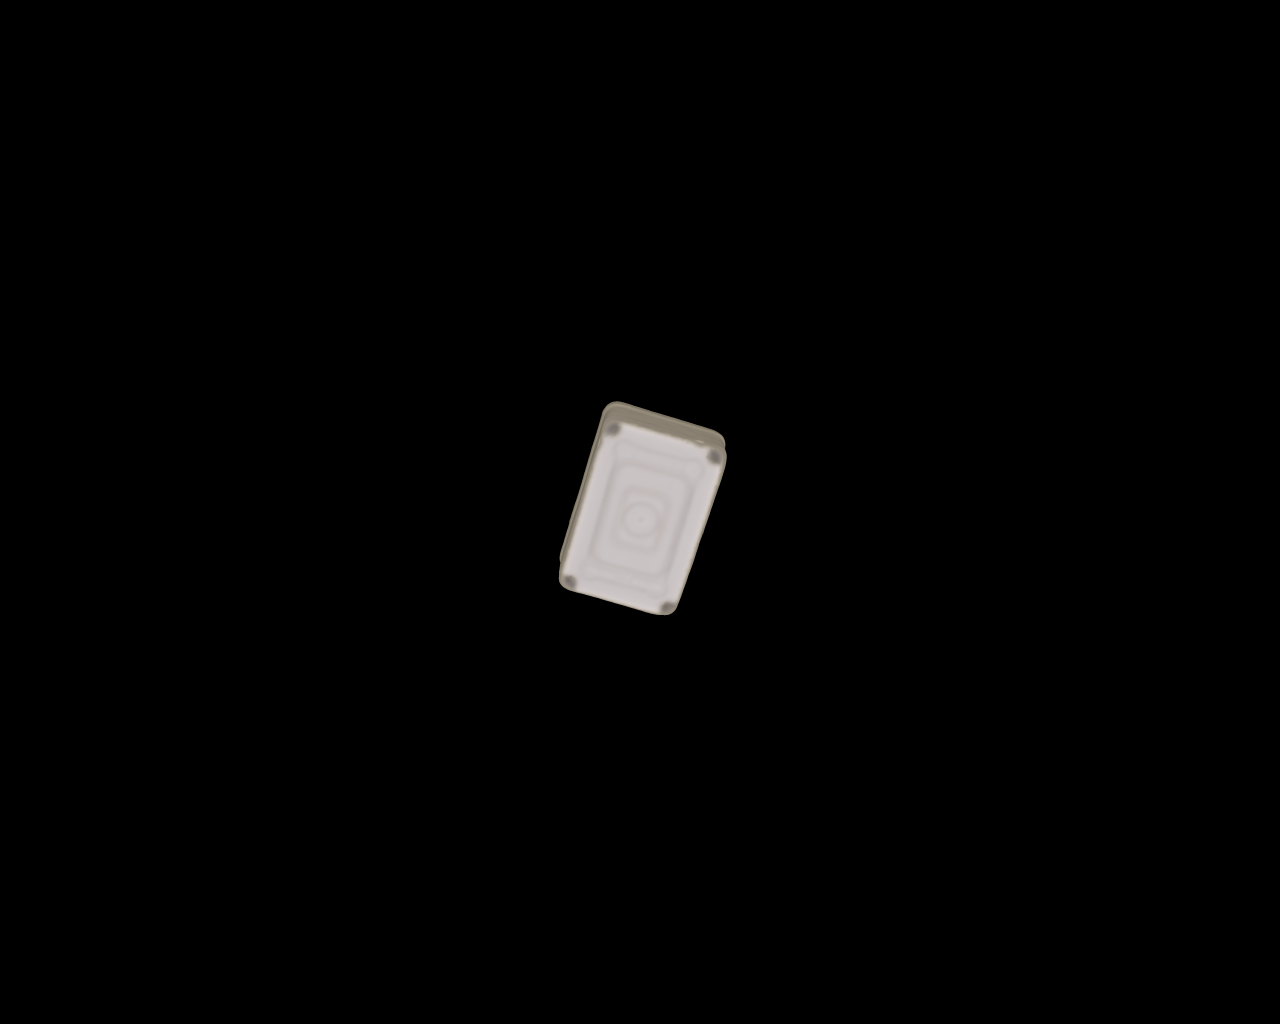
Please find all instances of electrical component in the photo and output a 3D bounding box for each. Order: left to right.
[{"bbox_3d":[0.001,-0.003,0.650,0.078,0.113,0.057,17,16,-5],"label":"electrical component"}]
